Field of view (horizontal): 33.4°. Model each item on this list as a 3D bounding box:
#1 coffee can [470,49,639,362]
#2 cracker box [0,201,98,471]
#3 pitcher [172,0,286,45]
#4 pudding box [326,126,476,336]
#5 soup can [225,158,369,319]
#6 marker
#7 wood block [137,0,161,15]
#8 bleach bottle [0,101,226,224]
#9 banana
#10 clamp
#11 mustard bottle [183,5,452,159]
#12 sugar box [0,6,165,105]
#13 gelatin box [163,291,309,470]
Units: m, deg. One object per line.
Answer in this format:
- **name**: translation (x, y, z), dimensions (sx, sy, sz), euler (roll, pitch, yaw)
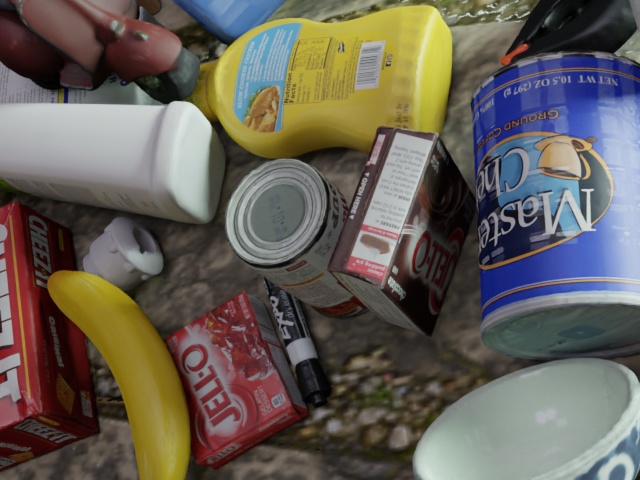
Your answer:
- **coffee can**: translation (0.135, -0.015, 0.574), dimensions (0.103, 0.102, 0.140), euler (-9, 66, 23)
- **cracker box**: translation (-0.273, 0.089, 0.756), dimensions (0.214, 0.072, 0.164), euler (-23, 62, 16)
- **pitcher**: translation (-0.020, -0.255, 0.727), dimensions (0.243, 0.149, 0.145), euler (-49, 59, 5)
- **pudding box**: translation (0.050, -0.003, 0.606), dimensions (0.039, 0.113, 0.090), euler (14, 78, 26)
- **soup can**: translation (-0.004, 0.001, 0.638), dimensions (0.069, 0.102, 0.068), euler (-10, 66, 23)
- **marker**: translation (-0.018, 0.050, 0.674), dimensions (0.020, 0.020, 0.121), euler (-28, 60, 14)
- **wood block**: translation (-0.215, -0.234, 0.775), dimensions (0.091, 0.205, 0.090), euler (-23, 62, 17)
- **bleach bottle**: translation (-0.197, -0.061, 0.730), dimensions (0.251, 0.102, 0.068), euler (7, 76, 13)
- **banana**: translation (-0.123, 0.085, 0.668), dimensions (0.070, 0.037, 0.198), euler (-34, 59, 14)
- **clamp**: translation (0.184, -0.149, 0.622), dimensions (0.171, 0.039, 0.120), euler (-47, 22, 7)
- **mustard bottle**: translation (-0.012, -0.101, 0.708), dimensions (0.192, 0.058, 0.096), euler (1, 72, 27)
- **sugar box**: translation (-0.201, -0.109, 0.815), dimensions (0.176, 0.048, 0.093), euler (-9, 67, 19)
- **gelatin box**: translation (-0.057, 0.088, 0.672), dimensions (0.073, 0.030, 0.089), euler (-32, 59, 12)
